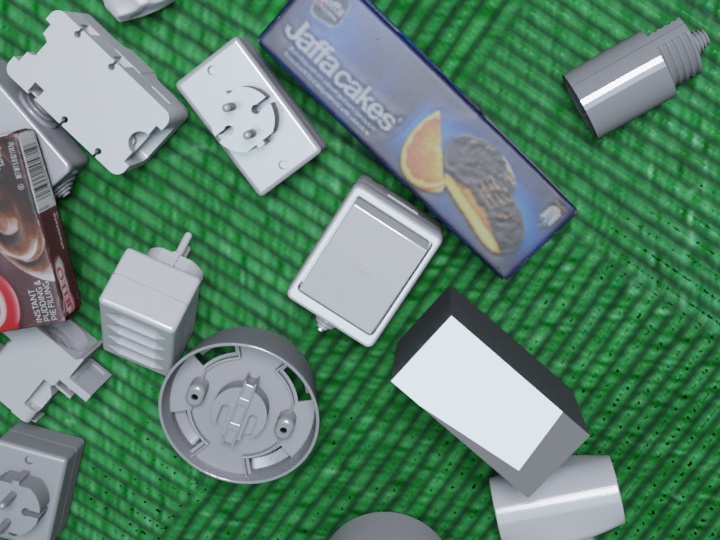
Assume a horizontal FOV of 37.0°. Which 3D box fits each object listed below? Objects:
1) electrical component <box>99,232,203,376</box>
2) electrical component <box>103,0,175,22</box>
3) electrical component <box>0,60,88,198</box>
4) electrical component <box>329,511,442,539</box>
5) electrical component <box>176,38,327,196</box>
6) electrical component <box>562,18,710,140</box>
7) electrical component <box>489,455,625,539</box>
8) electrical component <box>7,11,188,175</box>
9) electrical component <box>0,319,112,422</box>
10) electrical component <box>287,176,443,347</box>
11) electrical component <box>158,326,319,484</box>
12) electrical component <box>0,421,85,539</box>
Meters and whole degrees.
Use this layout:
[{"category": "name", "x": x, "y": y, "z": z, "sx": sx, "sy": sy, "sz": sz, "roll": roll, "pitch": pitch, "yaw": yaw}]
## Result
[{"category": "electrical component", "x": -0.121, "y": 0.012, "z": 0.659, "sx": 0.047, "sy": 0.083, "sz": 0.075, "roll": 23, "pitch": 64, "yaw": -1}, {"category": "electrical component", "x": -0.137, "y": -0.181, "z": 0.632, "sx": 0.043, "sy": 0.043, "sz": 0.062, "roll": -21, "pitch": 98, "yaw": 8}, {"category": "electrical component", "x": -0.229, "y": -0.071, "z": 0.658, "sx": 0.100, "sy": 0.048, "sz": 0.099, "roll": -39, "pitch": 96, "yaw": 11}, {"category": "electrical component", "x": 0.015, "y": 0.205, "z": 0.687, "sx": 0.099, "sy": 0.064, "sz": 0.099, "roll": 1, "pitch": 101, "yaw": 4}, {"category": "electrical component", "x": -0.065, "y": -0.089, "z": 0.628, "sx": 0.047, "sy": 0.075, "sz": 0.083, "roll": -36, "pitch": 97, "yaw": 10}, {"category": "electrical component", "x": 0.163, "y": -0.114, "z": 0.622, "sx": 0.081, "sy": 0.043, "sz": 0.043, "roll": -29, "pitch": 98, "yaw": 9}, {"category": "electrical component", "x": 0.128, "y": 0.162, "z": 0.680, "sx": 0.077, "sy": 0.043, "sz": 0.079, "roll": -12, "pitch": 100, "yaw": 7}, {"category": "electrical component", "x": -0.153, "y": -0.106, "z": 0.641, "sx": 0.089, "sy": 0.055, "sz": 0.050, "roll": 44, "pitch": 101, "yaw": -5}, {"category": "electrical component", "x": -0.205, "y": 0.058, "z": 0.686, "sx": 0.081, "sy": 0.042, "sz": 0.063, "roll": 41, "pitch": 104, "yaw": -4}, {"category": "electrical component", "x": 0.000, "y": 0.000, "z": 0.648, "sx": 0.062, "sy": 0.061, "sz": 0.096, "roll": 33, "pitch": 102, "yaw": -3}, {"category": "electrical component", "x": -0.073, "y": 0.084, "z": 0.668, "sx": 0.099, "sy": 0.064, "sz": 0.099, "roll": 0, "pitch": 103, "yaw": 2}, {"category": "electrical component", "x": -0.216, "y": 0.144, "z": 0.686, "sx": 0.047, "sy": 0.076, "sz": 0.065, "roll": 15, "pitch": 102, "yaw": 1}]
